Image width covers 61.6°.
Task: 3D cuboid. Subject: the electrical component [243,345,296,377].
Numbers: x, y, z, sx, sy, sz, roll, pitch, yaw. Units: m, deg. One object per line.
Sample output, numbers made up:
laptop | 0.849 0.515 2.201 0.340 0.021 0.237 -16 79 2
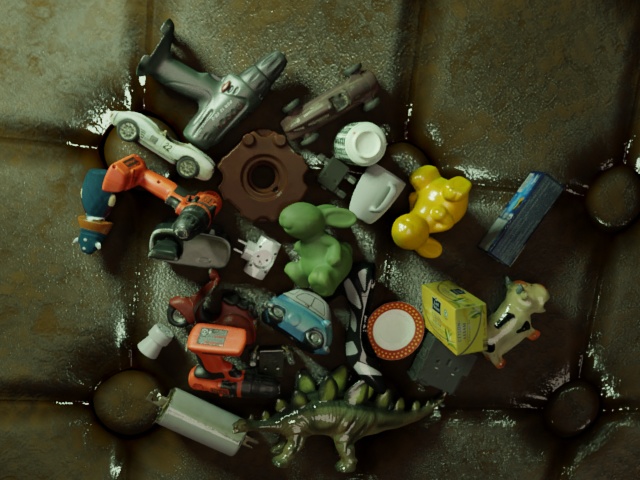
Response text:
electrical component | -0.102 0.244 1.090 0.102 0.045 0.078 7 98 -11

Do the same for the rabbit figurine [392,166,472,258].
rabbit figurine | 0.196 -0.040 1.041 0.173 0.122 0.162 -42 149 -32

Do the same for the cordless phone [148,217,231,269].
cordless phone | -0.230 0.016 0.951 0.147 0.184 0.088 10 95 -12

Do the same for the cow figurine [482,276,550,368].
cow figurine | 0.406 0.165 1.149 0.195 0.085 0.127 -42 106 5

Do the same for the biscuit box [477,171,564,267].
biscuit box | 0.418 -0.046 1.118 0.063 0.059 0.202 34 94 -13

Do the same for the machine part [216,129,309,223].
machine part | -0.107 -0.118 1.012 0.179 0.056 0.179 -2 103 -10

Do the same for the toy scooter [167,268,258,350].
toy scooter | -0.192 0.130 1.032 0.184 0.075 0.135 25 106 -12

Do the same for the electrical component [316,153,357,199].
electrical component | 0.023 -0.126 1.050 0.094 0.021 0.063 36 94 -15

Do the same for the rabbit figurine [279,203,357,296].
rabbit figurine | -0.002 -0.003 1.010 0.159 0.121 0.170 -39 120 -18

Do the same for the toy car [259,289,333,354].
toy car | -0.035 0.151 1.064 0.161 0.109 0.103 37 69 -3

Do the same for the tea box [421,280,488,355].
tea box | 0.265 0.150 1.073 0.068 0.170 0.098 -8 101 -8

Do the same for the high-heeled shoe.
high-heeled shoe | 0.105 0.169 1.069 0.145 0.086 0.249 -36 80 18

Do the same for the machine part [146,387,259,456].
machine part | -0.234 0.363 1.074 0.243 0.079 0.079 29 95 -15

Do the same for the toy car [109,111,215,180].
toy car | -0.280 -0.171 0.961 0.201 0.073 0.056 33 97 -15

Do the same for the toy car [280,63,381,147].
toy car | 0.021 -0.253 1.011 0.202 0.053 0.089 -30 108 -4

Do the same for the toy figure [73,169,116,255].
toy figure | -0.403 -0.049 0.971 0.058 0.064 0.154 -2 110 -48

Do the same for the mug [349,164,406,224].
mug | 0.109 -0.081 1.037 0.080 0.110 0.107 24 108 -28

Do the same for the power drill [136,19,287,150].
power drill | -0.200 -0.294 0.954 0.207 0.086 0.232 35 96 -22

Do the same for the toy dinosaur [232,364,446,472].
toy dinosaur | 0.050 0.368 1.114 0.471 0.105 0.198 7 96 -22

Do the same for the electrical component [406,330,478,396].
electrical component | 0.265 0.254 1.153 0.115 0.058 0.134 22 97 -15
